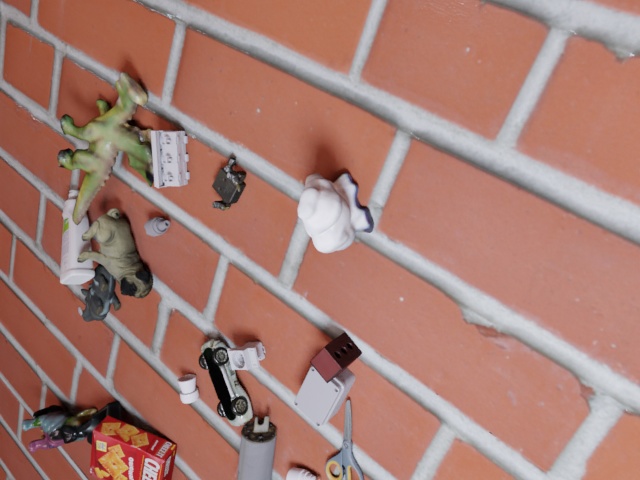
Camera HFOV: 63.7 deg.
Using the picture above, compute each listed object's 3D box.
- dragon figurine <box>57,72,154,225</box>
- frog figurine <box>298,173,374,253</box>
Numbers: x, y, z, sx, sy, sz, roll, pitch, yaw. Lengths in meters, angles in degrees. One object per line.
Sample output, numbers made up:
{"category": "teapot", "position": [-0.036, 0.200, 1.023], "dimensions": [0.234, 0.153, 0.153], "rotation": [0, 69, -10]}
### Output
{"category": "dragon figurine", "position": [-0.487, -0.196, 1.224], "dimensions": [0.244, 0.404, 0.123], "rotation": [19, 21, 22]}
{"category": "frog figurine", "position": [0.003, -0.044, 0.869], "dimensions": [0.122, 0.137, 0.161], "rotation": [-3, 9, 36]}
